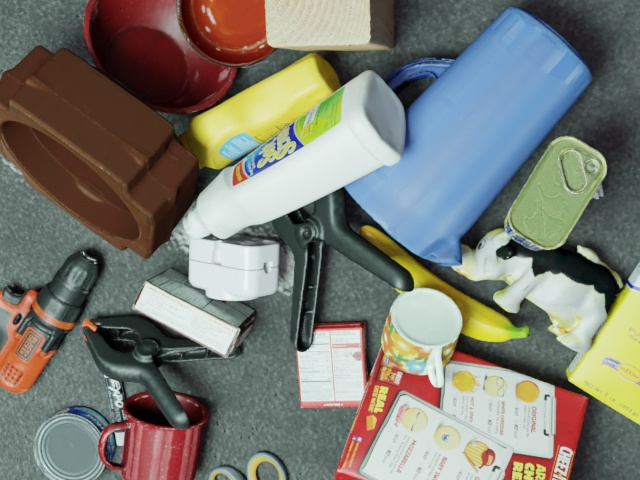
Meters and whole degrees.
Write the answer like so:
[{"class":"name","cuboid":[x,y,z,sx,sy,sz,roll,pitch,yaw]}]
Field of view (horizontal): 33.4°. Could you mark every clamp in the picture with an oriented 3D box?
[{"class":"clamp","cuboid":[-0.182,0.134,1.132,0.171,0.120,0.039,13,131,11]},{"class":"clamp","cuboid":[-0.007,0.001,1.088,0.165,0.036,0.210,-40,67,33]}]

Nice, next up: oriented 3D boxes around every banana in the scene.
[{"class":"banana","cuboid":[0.122,0.051,1.087,0.198,0.037,0.070,31,144,9]}]

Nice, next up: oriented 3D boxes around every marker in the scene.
[{"class":"marker","cuboid":[-0.227,0.168,1.184,0.020,0.020,0.121,-9,97,11]}]

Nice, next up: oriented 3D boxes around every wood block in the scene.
[{"class":"wood block","cuboid":[0.014,-0.222,0.988,0.091,0.206,0.090,0,99,9]}]

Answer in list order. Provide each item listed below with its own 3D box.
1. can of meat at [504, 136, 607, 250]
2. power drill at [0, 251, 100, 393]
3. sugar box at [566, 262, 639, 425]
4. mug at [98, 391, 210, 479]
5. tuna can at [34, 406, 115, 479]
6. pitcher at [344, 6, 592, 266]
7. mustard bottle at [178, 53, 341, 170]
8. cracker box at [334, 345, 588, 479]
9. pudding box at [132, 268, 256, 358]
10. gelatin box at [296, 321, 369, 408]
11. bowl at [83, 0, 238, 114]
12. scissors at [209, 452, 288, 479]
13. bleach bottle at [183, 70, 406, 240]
[{"class":"can of meat","cuboid":[0.216,-0.040,0.994,0.057,0.084,0.102,31,89,6]},{"class":"power drill","cuboid":[-0.352,0.051,1.168,0.187,0.057,0.184,35,102,3]},{"class":"sugar box","cuboid":[0.333,0.088,1.064,0.093,0.048,0.176,31,104,4]},{"class":"mug","cuboid":[-0.180,0.218,1.141,0.117,0.093,0.081,0,108,-32]},{"class":"tuna can","cuboid":[-0.274,0.230,1.194,0.086,0.033,0.086,2,99,9]},{"class":"pitcher","cuboid":[0.135,-0.109,1.032,0.149,0.145,0.243,38,100,-20]},{"class":"mustard bottle","cuboid":[-0.071,-0.119,1.074,0.192,0.096,0.058,-26,83,14]},{"class":"cracker box","cuboid":[0.139,0.203,1.064,0.214,0.072,0.164,19,62,6]},{"class":"pudding box","cuboid":[-0.130,0.075,1.117,0.113,0.090,0.039,25,101,5]},{"class":"gelatin box","cuboid":[0.014,0.132,1.133,0.073,0.030,0.089,-3,97,11]},{"class":"bowl","cuboid":[-0.165,-0.191,1.076,0.162,0.161,0.055,52,147,-1]},{"class":"scissors","cuboid":[-0.037,0.315,1.176,0.202,0.016,0.096,44,103,1]},{"class":"bleach bottle","cuboid":[-0.036,-0.062,1.025,0.251,0.102,0.068,-30,120,29]}]
